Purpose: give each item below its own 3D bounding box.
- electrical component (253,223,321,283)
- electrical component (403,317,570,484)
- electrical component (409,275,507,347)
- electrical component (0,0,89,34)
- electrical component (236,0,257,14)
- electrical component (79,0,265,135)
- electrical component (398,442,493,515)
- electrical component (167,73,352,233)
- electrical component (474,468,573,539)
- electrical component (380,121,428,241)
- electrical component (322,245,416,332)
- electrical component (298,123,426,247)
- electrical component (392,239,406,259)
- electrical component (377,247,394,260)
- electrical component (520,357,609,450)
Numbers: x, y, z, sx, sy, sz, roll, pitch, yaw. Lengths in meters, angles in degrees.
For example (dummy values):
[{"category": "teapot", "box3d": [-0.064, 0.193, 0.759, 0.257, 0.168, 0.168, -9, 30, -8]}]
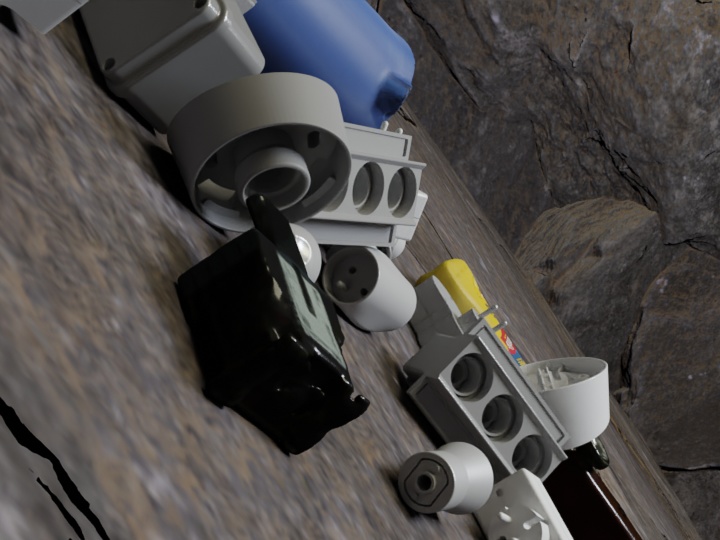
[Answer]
[{"category": "electrical component", "box3d": [-0.042, -0.005, 0.600, 0.043, 0.043, 0.062, 57, 9, 6]}, {"category": "electrical component", "box3d": [0.090, 0.105, 0.795, 0.121, 0.079, 0.063, 53, -18, -19]}, {"category": "electrical component", "box3d": [0.095, 0.058, 0.950, 0.052, 0.074, 0.138, 43, 17, -52]}, {"category": "electrical component", "box3d": [-0.177, -0.193, 0.506, 0.089, 0.062, 0.150, 41, 18, -56]}, {"category": "electrical component", "box3d": [-0.135, -0.230, 0.818, 0.096, 0.061, 0.062, 60, 11, 18]}, {"category": "electrical component", "box3d": [-0.112, -0.144, 0.610, 0.057, 0.078, 0.113, 48, 13, -53]}, {"category": "electrical component", "box3d": [0.049, 0.124, 0.634, 0.044, 0.044, 0.065, 60, 16, 19]}, {"category": "electrical component", "box3d": [-0.054, -0.068, 0.596, 0.099, 0.099, 0.064, 42, 23, -53]}, {"category": "electrical component", "box3d": [0.110, 0.179, 0.723, 0.076, 0.047, 0.083, 40, 19, -57]}, {"category": "electrical component", "box3d": [0.011, -0.074, 0.811, 0.047, 0.075, 0.083, 11, 15, -40]}, {"category": "electrical component", "box3d": [0.000, 0.000, 0.779, 0.079, 0.043, 0.077, 62, 11, 26]}, {"category": "electrical component", "box3d": [-0.017, -0.058, 0.713, 0.063, 0.078, 0.121, 13, 7, 34]}, {"category": "electrical component", "box3d": [0.018, -0.033, 0.977, 0.044, 0.044, 0.065, 60, 6, 19]}, {"category": "electrical component", "box3d": [0.004, -0.017, 0.849, 0.045, 0.045, 0.055, 55, 10, -7]}, {"category": "electrical component", "box3d": [0.154, 0.102, 0.872, 0.099, 0.099, 0.064, -95, 172, -69]}]
